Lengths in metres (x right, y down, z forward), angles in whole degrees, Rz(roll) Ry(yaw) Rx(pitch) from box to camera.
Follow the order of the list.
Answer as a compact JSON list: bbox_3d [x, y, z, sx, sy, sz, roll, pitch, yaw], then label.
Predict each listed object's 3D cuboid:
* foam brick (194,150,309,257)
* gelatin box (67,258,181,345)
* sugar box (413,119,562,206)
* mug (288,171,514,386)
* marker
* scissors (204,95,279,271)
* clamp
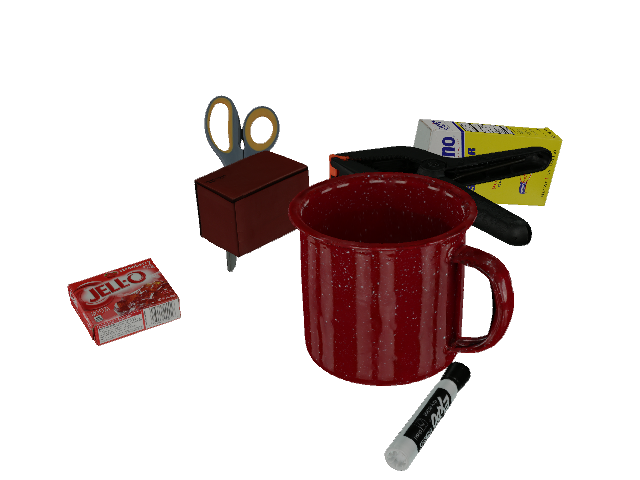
[{"bbox_3d":[-0.054,-0.031,0.852,0.078,0.051,0.053,-27,36,-34],"label":"foam brick"},{"bbox_3d":[-0.190,0.058,1.032,0.089,0.030,0.073,-18,39,-23],"label":"gelatin box"},{"bbox_3d":[0.197,-0.093,1.294,0.176,0.093,0.048,0,26,-20],"label":"sugar box"},{"bbox_3d":[0.042,0.022,0.535,0.117,0.081,0.093,13,29,29],"label":"mug"},{"bbox_3d":[0.080,0.123,0.769,0.020,0.020,0.120,0,25,32],"label":"marker"},{"bbox_3d":[-0.081,-0.071,1.224,0.096,0.202,0.016,-12,-6,-15],"label":"scissors"},{"bbox_3d":[0.113,-0.059,1.000,0.210,0.036,0.164,12,32,21],"label":"clamp"}]
